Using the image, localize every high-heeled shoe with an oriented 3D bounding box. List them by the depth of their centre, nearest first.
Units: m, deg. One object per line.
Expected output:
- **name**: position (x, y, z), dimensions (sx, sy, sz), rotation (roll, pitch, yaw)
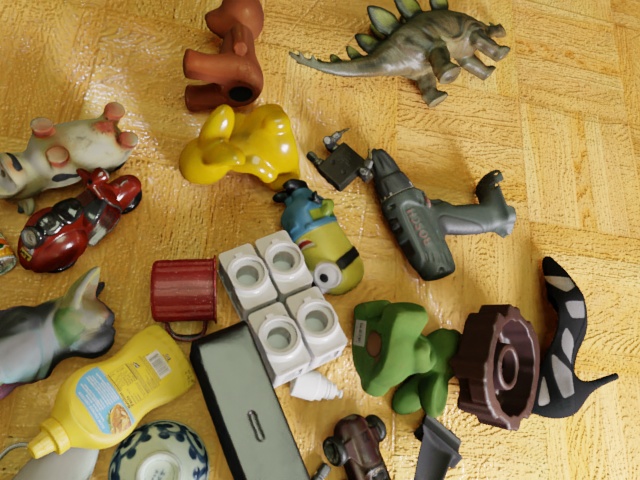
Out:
- **high-heeled shoe**: position (0.362, 0.153, 0.860), dimensions (0.145, 0.086, 0.249), rotation (-21, 57, 10)

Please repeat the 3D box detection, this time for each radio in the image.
- **radio**: position (-0.088, 0.224, 0.659), dimensions (0.073, 0.131, 0.229), rotation (-18, 78, -21)

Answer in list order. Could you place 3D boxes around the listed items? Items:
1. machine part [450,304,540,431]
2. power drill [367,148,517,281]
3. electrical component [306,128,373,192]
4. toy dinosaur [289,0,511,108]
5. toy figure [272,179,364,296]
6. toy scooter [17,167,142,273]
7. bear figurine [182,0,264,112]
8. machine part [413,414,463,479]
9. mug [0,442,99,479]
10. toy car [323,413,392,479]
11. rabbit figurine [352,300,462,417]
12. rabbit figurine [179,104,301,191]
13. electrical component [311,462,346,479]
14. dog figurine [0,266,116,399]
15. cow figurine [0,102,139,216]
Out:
- **machine part**: position (0.257, 0.181, 0.773), dimensions (0.179, 0.056, 0.179), rotation (4, 84, -44)
- **power drill**: position (0.199, -0.059, 0.864), dimensions (0.207, 0.086, 0.232), rotation (-10, 73, -23)
- **electrical component**: position (0.036, -0.125, 0.844), dimensions (0.078, 0.045, 0.102), rotation (-38, 72, -7)
- **toy dinosaur**: position (0.170, -0.334, 0.938), dimensions (0.471, 0.105, 0.198), rotation (-26, 73, -31)
- **toy figure**: position (0.000, -0.004, 0.789), dimensions (0.089, 0.082, 0.180), rotation (-21, 77, -19)
- **toy scooter**: position (-0.307, -0.035, 0.683), dimensions (0.075, 0.135, 0.184), rotation (47, 68, 1)
- **bear figurine**: position (-0.147, -0.306, 0.829), dimensions (0.132, 0.120, 0.196), rotation (-4, 72, -13)
- **machine part**: position (0.153, 0.301, 0.730), dimensions (0.084, 0.039, 0.139), rotation (48, 38, -1)
- **mug**: position (-0.315, 0.269, 0.616), dimensions (0.110, 0.080, 0.107), rotation (29, 54, 2)
- **toy car**: position (0.074, 0.328, 0.703), dimensions (0.089, 0.053, 0.202), rotation (-9, 72, -41)
- **rabbit figurine**: position (0.142, 0.165, 0.756), dimensions (0.170, 0.121, 0.159), rotation (11, 72, -28)
- **rabbit figurine**: position (-0.121, -0.123, 0.771), dimensions (0.173, 0.162, 0.121), rotation (-16, 89, -2)
- **electrical component**: position (-0.002, 0.346, 0.702), dimensions (0.063, 0.021, 0.094), rotation (39, 66, 0)
- **dog figurine**: position (-0.361, 0.103, 0.642), dimensions (0.191, 0.108, 0.219), rotation (40, 62, 3)
- **cow figurine**: position (-0.351, -0.105, 0.714), dimensions (0.195, 0.127, 0.085), rotation (-28, 82, -36)
